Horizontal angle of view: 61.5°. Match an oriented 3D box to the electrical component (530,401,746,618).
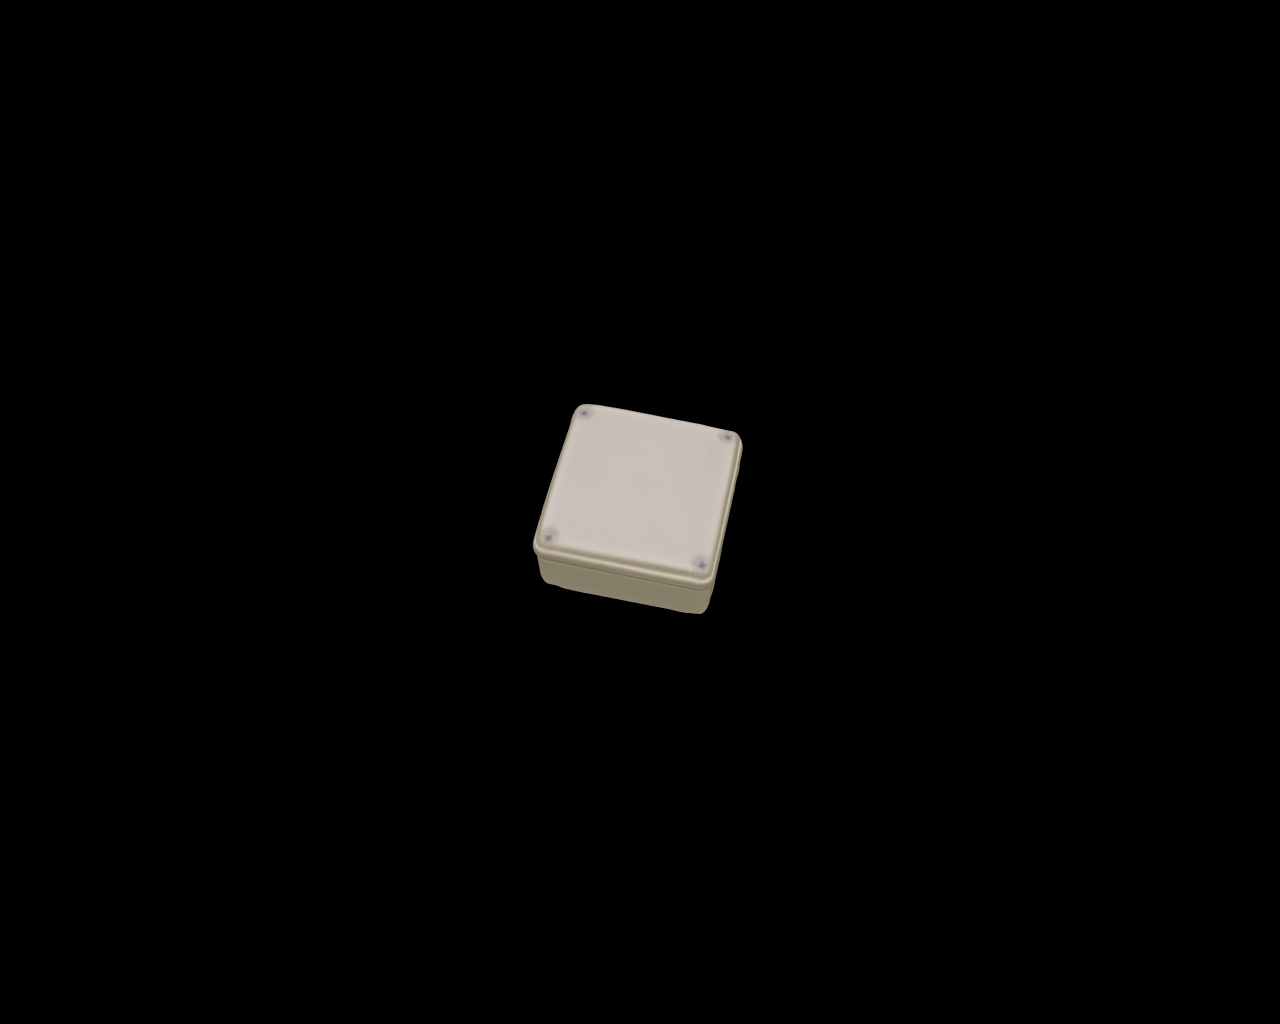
[{"bbox_3d":[0.001,-0.003,0.650,0.109,0.109,0.056,11,-30,7],"label":"electrical component"}]
